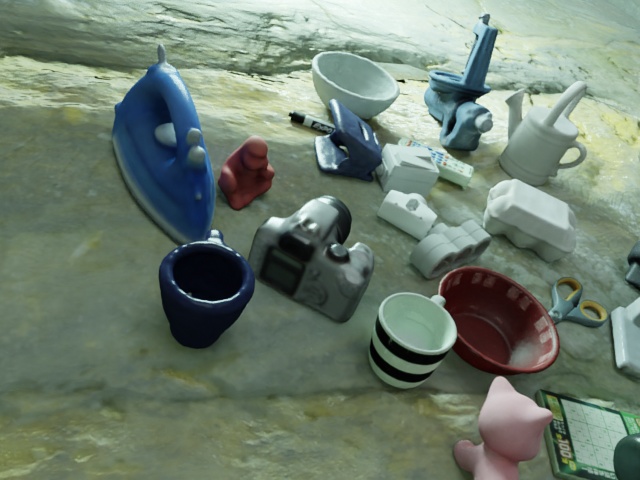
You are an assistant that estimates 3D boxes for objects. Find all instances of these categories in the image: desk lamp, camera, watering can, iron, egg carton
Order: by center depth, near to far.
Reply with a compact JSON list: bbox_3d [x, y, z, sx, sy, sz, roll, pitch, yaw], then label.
[{"bbox_3d":[0.006,0.002,0.695,0.143,0.101,0.137,29,40,7],"label":"camera"},{"bbox_3d":[-0.178,-0.122,0.712,0.119,0.141,0.257,-7,48,-31],"label":"iron"},{"bbox_3d":[0.504,0.069,0.772,0.118,0.213,0.203,26,40,3],"label":"desk lamp"},{"bbox_3d":[0.336,-0.033,0.916,0.150,0.069,0.107,26,40,3],"label":"egg carton"},{"bbox_3d":[0.412,-0.208,1.048,0.172,0.194,0.101,28,40,6],"label":"watering can"}]

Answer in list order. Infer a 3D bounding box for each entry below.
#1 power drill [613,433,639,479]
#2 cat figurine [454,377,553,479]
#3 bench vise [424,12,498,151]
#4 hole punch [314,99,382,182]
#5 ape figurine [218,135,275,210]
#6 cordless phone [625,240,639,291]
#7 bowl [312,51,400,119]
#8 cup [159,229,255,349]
[{"bbox_3d":[0.347,0.229,0.524,0.230,0.208,0.075,7,42,-18],"label":"power drill"},{"bbox_3d":[0.177,0.202,0.543,0.067,0.117,0.128,22,40,-1],"label":"cat figurine"},{"bbox_3d":[0.287,-0.287,1.056,0.122,0.219,0.207,-9,50,-33],"label":"bench vise"},{"bbox_3d":[0.051,-0.159,0.902,0.101,0.091,0.108,8,42,-18],"label":"hole punch"},{"bbox_3d":[-0.095,-0.097,0.763,0.078,0.092,0.076,2,44,-24],"label":"ape figurine"},{"bbox_3d":[0.584,0.020,0.886,0.147,0.185,0.094,36,42,16],"label":"cordless phone"},{"bbox_3d":[0.056,-0.269,1.038,0.168,0.074,0.167,14,41,-12],"label":"bowl"},{"bbox_3d":[-0.119,0.054,0.582,0.092,0.095,0.117,11,41,-14],"label":"cup"}]
